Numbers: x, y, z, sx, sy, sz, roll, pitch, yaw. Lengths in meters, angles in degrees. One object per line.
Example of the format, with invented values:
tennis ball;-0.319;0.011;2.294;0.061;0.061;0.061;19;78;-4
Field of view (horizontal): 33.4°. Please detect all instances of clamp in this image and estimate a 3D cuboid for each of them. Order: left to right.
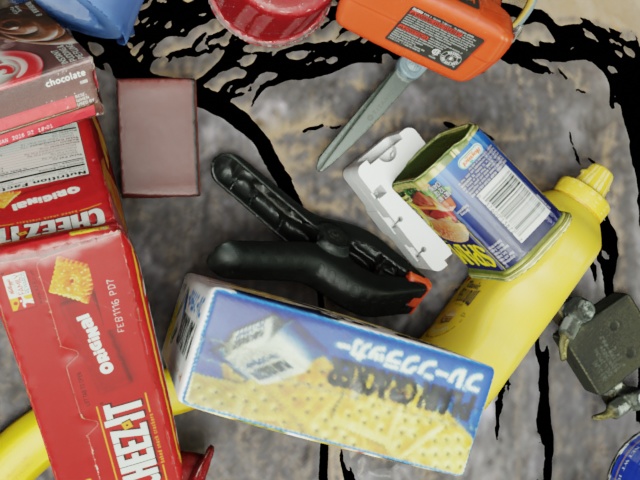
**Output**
clamp;-0.005;0.001;0.723;0.171;0.120;0.039;21;128;-29

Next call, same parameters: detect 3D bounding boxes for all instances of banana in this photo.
banana;-0.165;0.135;0.707;0.197;0.037;0.069;-37;87;-16

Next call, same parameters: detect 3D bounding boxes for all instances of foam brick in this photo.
foam brick;-0.108;-0.066;0.710;0.051;0.053;0.078;-3;90;-11

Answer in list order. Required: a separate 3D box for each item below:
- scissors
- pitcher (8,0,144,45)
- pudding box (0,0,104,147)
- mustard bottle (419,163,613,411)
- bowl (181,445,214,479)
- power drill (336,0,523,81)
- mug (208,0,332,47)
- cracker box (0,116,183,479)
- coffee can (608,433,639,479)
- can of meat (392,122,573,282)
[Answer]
scissors;0.058;-0.140;0.728;0.201;0.016;0.096;-33;96;-7
pitcher;-0.133;-0.258;0.658;0.145;0.149;0.243;27;83;-8
pudding box;-0.181;-0.090;0.589;0.090;0.114;0.039;-21;125;-21
mustard bottle;0.139;0.027;0.735;0.058;0.096;0.191;39;84;-9
bowl;-0.120;0.195;0.664;0.055;0.162;0.162;21;87;1
power drill;0.064;-0.204;0.669;0.184;0.057;0.187;21;60;-14
mug;-0.016;-0.180;0.709;0.117;0.081;0.093;4;90;-11
cracker box;-0.137;0.019;0.600;0.072;0.214;0.164;-15;122;-11
coffee can;0.277;0.191;0.742;0.102;0.140;0.103;0;91;-11
can of meat;0.096;-0.024;0.666;0.057;0.102;0.084;-45;97;-6
